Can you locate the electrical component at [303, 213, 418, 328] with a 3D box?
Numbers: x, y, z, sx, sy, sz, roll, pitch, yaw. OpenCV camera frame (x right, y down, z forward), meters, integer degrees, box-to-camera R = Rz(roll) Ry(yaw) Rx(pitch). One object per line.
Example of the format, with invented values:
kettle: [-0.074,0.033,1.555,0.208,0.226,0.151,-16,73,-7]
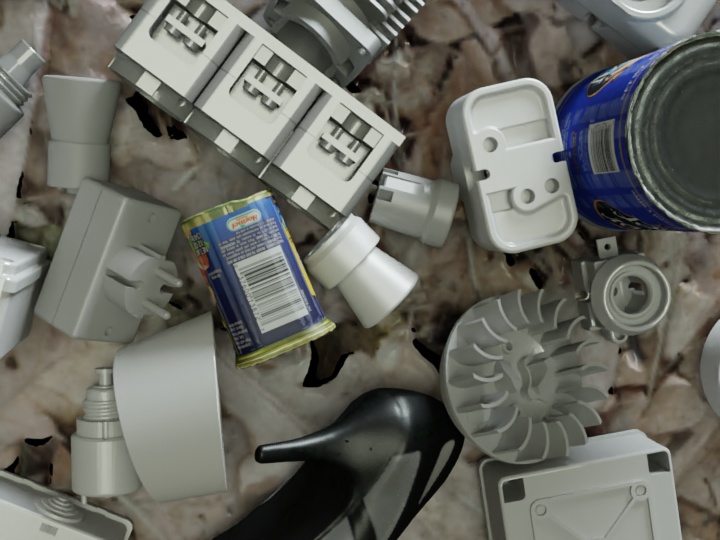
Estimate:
electrical component: [0.000,0.000,0.634,0.055,0.045,0.045,45,87,-7]

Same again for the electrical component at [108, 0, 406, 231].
electrical component: [-0.059,-0.091,0.599,0.150,0.089,0.061,36,88,-8]

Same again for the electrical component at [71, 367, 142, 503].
electrical component: [-0.147,0.095,0.623,0.040,0.040,0.078,-1,93,-7]

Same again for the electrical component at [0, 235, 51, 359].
electrical component: [-0.232,0.005,0.574,0.109,0.109,0.056,16,94,-8]

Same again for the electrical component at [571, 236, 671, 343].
electrical component: [0.157,0.014,0.649,0.048,0.055,0.066,-11,94,-6]

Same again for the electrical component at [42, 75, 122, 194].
electrical component: [-0.160,-0.076,0.613,0.044,0.044,0.065,3,97,-7]

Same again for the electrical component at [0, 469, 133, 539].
electrical component: [-0.190,0.175,0.618,0.100,0.048,0.099,24,90,-8]

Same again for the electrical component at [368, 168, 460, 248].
electrical component: [0.032,-0.038,0.639,0.046,0.040,0.040,16,91,-2]

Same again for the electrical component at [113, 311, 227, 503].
electrical component: [-0.097,0.078,0.600,0.064,0.099,0.099,-16,95,1]

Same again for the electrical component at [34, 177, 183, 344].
electrical component: [-0.128,0.003,0.595,0.076,0.047,0.083,26,97,32]

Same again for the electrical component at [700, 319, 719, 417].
electrical component: [0.264,0.063,0.661,0.099,0.064,0.099,0,93,-7]

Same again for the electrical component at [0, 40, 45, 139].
electrical component: [-0.205,-0.102,0.604,0.062,0.043,0.043,-45,97,-4]

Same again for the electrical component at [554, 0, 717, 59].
electrical component: [0.159,-0.171,0.638,0.095,0.059,0.053,35,88,-7]

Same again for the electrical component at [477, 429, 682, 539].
electrical component: [0.135,0.162,0.654,0.109,0.056,0.108,-9,94,-7]

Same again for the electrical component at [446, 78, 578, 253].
electrical component: [0.087,-0.060,0.635,0.054,0.059,0.095,-14,95,-6]
